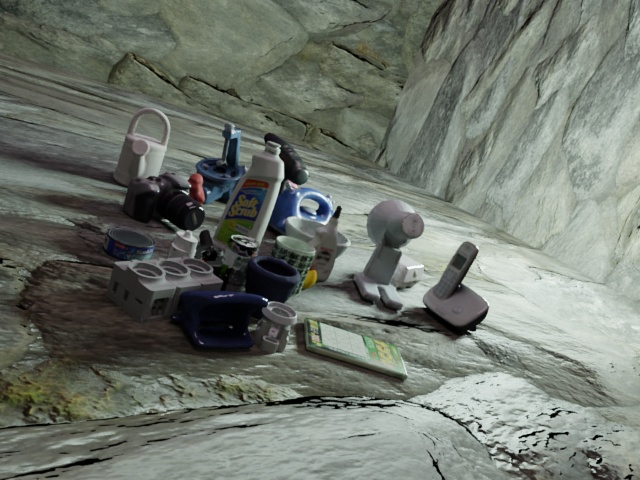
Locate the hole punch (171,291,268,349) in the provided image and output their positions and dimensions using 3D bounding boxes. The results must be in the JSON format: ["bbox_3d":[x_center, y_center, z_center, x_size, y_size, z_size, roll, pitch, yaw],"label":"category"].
[{"bbox_3d":[-0.147,0.100,0.841,0.109,0.091,0.100,8,20,-41],"label":"hole punch"}]

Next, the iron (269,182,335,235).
[{"bbox_3d":[-0.030,-0.075,1.524,0.118,0.141,0.259,33,19,38],"label":"iron"}]

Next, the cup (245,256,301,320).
[{"bbox_3d":[-0.088,0.083,0.976,0.091,0.095,0.118,22,15,2],"label":"cup"}]

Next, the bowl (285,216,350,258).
[{"bbox_3d":[-0.015,0.008,1.381,0.167,0.075,0.167,20,15,-5],"label":"bowl"}]

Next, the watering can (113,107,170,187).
[{"bbox_3d":[-0.423,-0.222,1.388,0.101,0.194,0.172,11,18,-34],"label":"watering can"}]

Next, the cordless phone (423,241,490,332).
[{"bbox_3d":[0.330,0.105,1.307,0.094,0.185,0.147,9,19,-39],"label":"cordless phone"}]

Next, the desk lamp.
[{"bbox_3d":[0.165,0.021,1.317,0.118,0.213,0.203,18,15,-13],"label":"desk lamp"}]

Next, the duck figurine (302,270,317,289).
[{"bbox_3d":[-0.048,0.045,1.182,0.104,0.086,0.078,26,15,17],"label":"duck figurine"}]

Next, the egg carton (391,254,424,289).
[{"bbox_3d":[0.194,0.077,1.440,0.107,0.069,0.151,30,17,29],"label":"egg carton"}]

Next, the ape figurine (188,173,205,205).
[{"bbox_3d":[-0.309,-0.117,1.377,0.077,0.092,0.076,25,15,12],"label":"ape figurine"}]

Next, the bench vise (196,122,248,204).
[{"bbox_3d":[-0.253,-0.208,1.524,0.121,0.220,0.207,21,15,-1],"label":"bench vise"}]

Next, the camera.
[{"bbox_3d":[-0.318,-0.082,1.222,0.136,0.101,0.144,31,18,33],"label":"camera"}]

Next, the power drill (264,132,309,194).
[{"bbox_3d":[-0.125,-0.179,1.624,0.076,0.208,0.228,8,20,-41],"label":"power drill"}]

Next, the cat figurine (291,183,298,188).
[{"bbox_3d":[-0.107,-0.147,1.716,0.067,0.118,0.127,17,16,-18],"label":"cat figurine"}]

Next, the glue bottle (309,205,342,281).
[{"bbox_3d":[0.011,0.004,1.238,0.078,0.173,0.037,10,18,-36],"label":"glue bottle"}]
